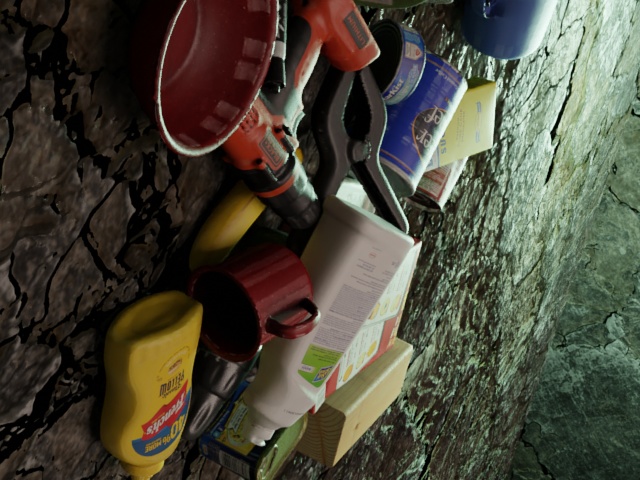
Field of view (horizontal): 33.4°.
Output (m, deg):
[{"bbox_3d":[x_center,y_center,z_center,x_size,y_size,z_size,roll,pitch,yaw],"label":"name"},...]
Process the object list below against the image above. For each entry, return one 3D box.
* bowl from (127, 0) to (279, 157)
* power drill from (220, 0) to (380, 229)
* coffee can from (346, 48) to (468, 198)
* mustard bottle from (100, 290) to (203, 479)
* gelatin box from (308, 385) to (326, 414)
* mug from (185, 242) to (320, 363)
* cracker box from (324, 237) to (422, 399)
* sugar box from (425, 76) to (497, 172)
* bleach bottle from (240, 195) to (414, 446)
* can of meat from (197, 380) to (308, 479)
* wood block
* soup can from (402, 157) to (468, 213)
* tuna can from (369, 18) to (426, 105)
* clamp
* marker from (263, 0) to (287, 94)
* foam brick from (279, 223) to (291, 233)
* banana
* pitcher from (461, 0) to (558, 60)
[{"bbox_3d":[-0.095,-0.146,0.799,0.161,0.055,0.162,-50,154,-37],"label":"bowl"},{"bbox_3d":[-0.016,-0.123,0.965,0.187,0.057,0.184,-61,143,-21],"label":"power drill"},{"bbox_3d":[0.089,-0.133,1.191,0.140,0.103,0.102,-62,159,-12],"label":"coffee can"},{"bbox_3d":[-0.154,0.144,0.957,0.096,0.058,0.192,-35,143,-50],"label":"mustard bottle"},{"bbox_3d":[-0.029,0.152,1.249,0.030,0.073,0.089,-46,150,-46],"label":"gelatin box"},{"bbox_3d":[-0.051,0.055,0.954,0.081,0.117,0.093,-28,128,-44],"label":"mug"},{"bbox_3d":[0.042,0.086,1.355,0.213,0.072,0.164,-25,133,-59],"label":"cracker box"},{"bbox_3d":[0.152,-0.143,1.336,0.175,0.048,0.093,-24,122,-43],"label":"sugar box"},{"bbox_3d":[-0.010,0.086,1.035,0.102,0.068,0.251,23,99,-48],"label":"bleach bottle"},{"bbox_3d":[-0.075,0.213,1.185,0.102,0.084,0.057,-51,155,-35],"label":"can of meat"},{"bbox_3d":[0.036,0.203,1.438,0.205,0.090,0.091,-35,144,-54],"label":"wood block"},{"bbox_3d":[0.154,-0.097,1.437,0.102,0.069,0.068,-63,159,-12],"label":"soup can"},{"bbox_3d":[0.072,-0.185,1.116,0.033,0.086,0.086,11,104,-32],"label":"tuna can"},{"bbox_3d":[0.037,-0.086,1.082,0.164,0.036,0.210,-1,98,-45],"label":"clamp"},{"bbox_3d":[-0.037,-0.179,0.886,0.020,0.020,0.121,45,43,-68],"label":"marker"},{"bbox_3d":[-0.008,0.001,1.170,0.051,0.053,0.078,-55,156,-27],"label":"foam brick"},{"bbox_3d":[-0.071,-0.034,1.011,0.197,0.037,0.070,-52,-178,-27],"label":"banana"},{"bbox_3d":[0.238,-0.334,1.301,0.243,0.149,0.145,96,-14,-54],"label":"pitcher"}]
